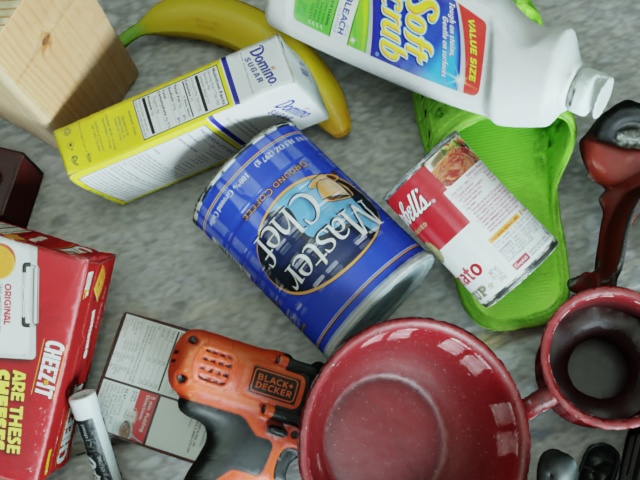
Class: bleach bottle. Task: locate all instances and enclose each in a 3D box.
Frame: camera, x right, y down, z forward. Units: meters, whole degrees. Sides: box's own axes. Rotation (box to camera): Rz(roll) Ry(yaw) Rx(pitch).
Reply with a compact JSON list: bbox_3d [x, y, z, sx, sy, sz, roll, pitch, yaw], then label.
[{"bbox_3d":[0.084,-0.150,0.736,0.251,0.068,0.103,27,111,25],"label":"bleach bottle"}]

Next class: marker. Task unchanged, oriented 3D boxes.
[{"bbox_3d":[-0.147,0.162,0.740,0.020,0.020,0.121,-14,103,1],"label":"marker"}]

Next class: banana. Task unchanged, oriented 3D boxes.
[{"bbox_3d":[-0.056,-0.145,0.825,0.198,0.037,0.069,24,95,10],"label":"banana"}]

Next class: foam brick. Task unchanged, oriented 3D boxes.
[{"bbox_3d":[-0.258,-0.044,0.806,0.078,0.051,0.053,13,77,8],"label":"foam brick"}]

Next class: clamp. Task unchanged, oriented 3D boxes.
[{"bbox_3d":[0.162,0.211,0.701,0.039,0.120,0.171,14,99,37],"label":"clamp"}]

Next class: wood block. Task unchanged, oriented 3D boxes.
[{"bbox_3d":[-0.208,-0.142,0.747,0.090,0.206,0.091,29,80,10],"label":"wood block"}]

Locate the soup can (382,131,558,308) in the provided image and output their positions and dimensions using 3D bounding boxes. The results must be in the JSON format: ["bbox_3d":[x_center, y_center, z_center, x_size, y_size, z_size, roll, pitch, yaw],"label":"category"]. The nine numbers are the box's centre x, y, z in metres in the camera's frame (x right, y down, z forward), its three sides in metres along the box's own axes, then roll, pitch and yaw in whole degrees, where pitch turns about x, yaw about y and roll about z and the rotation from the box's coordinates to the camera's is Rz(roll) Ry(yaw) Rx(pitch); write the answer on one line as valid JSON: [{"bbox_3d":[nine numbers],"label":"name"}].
[{"bbox_3d":[0.101,-0.014,0.716,0.068,0.068,0.102,-42,86,-6],"label":"soup can"}]

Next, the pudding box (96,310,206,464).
[{"bbox_3d":[-0.100,0.109,0.764,0.113,0.039,0.090,17,78,6],"label":"pudding box"}]

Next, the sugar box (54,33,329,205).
[{"bbox_3d":[-0.090,-0.083,0.765,0.176,0.093,0.048,-24,76,10],"label":"sugar box"}]

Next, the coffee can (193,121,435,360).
[{"bbox_3d":[-0.005,0.001,0.749,0.103,0.103,0.140,-44,77,-7],"label":"coffee can"}]

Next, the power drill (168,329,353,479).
[{"bbox_3d":[-0.033,0.169,0.713,0.184,0.057,0.187,20,76,-14],"label":"power drill"}]

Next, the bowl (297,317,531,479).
[{"bbox_3d":[0.053,0.131,0.688,0.162,0.055,0.162,3,81,-21],"label":"bowl"}]

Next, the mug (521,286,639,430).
[{"bbox_3d":[0.181,0.091,0.723,0.117,0.081,0.093,-33,76,-4],"label":"mug"}]

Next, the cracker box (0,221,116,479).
[{"bbox_3d":[-0.269,0.061,0.754,0.214,0.072,0.164,15,96,7],"label":"cracker box"}]
